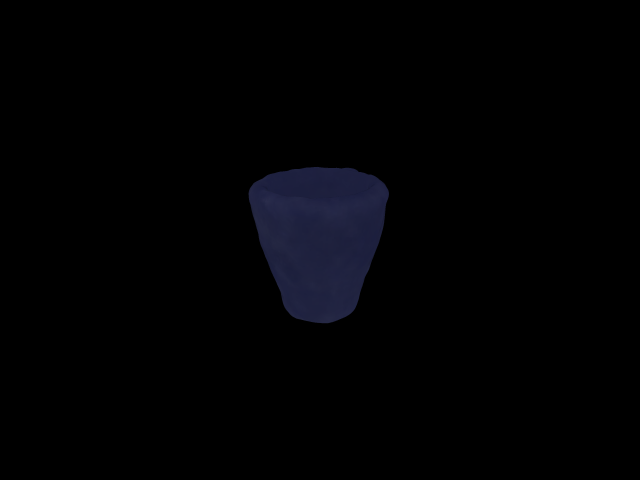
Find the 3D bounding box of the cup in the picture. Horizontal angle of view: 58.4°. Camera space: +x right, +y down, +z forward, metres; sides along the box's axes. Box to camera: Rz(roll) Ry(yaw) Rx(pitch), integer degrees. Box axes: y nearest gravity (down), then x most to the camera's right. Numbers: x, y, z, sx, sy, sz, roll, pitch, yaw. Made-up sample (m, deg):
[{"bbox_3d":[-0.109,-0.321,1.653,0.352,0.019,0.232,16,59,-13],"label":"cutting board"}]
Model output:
[{"bbox_3d":[0.004,0.001,0.400,0.091,0.095,0.118,7,21,19],"label":"cup"}]
